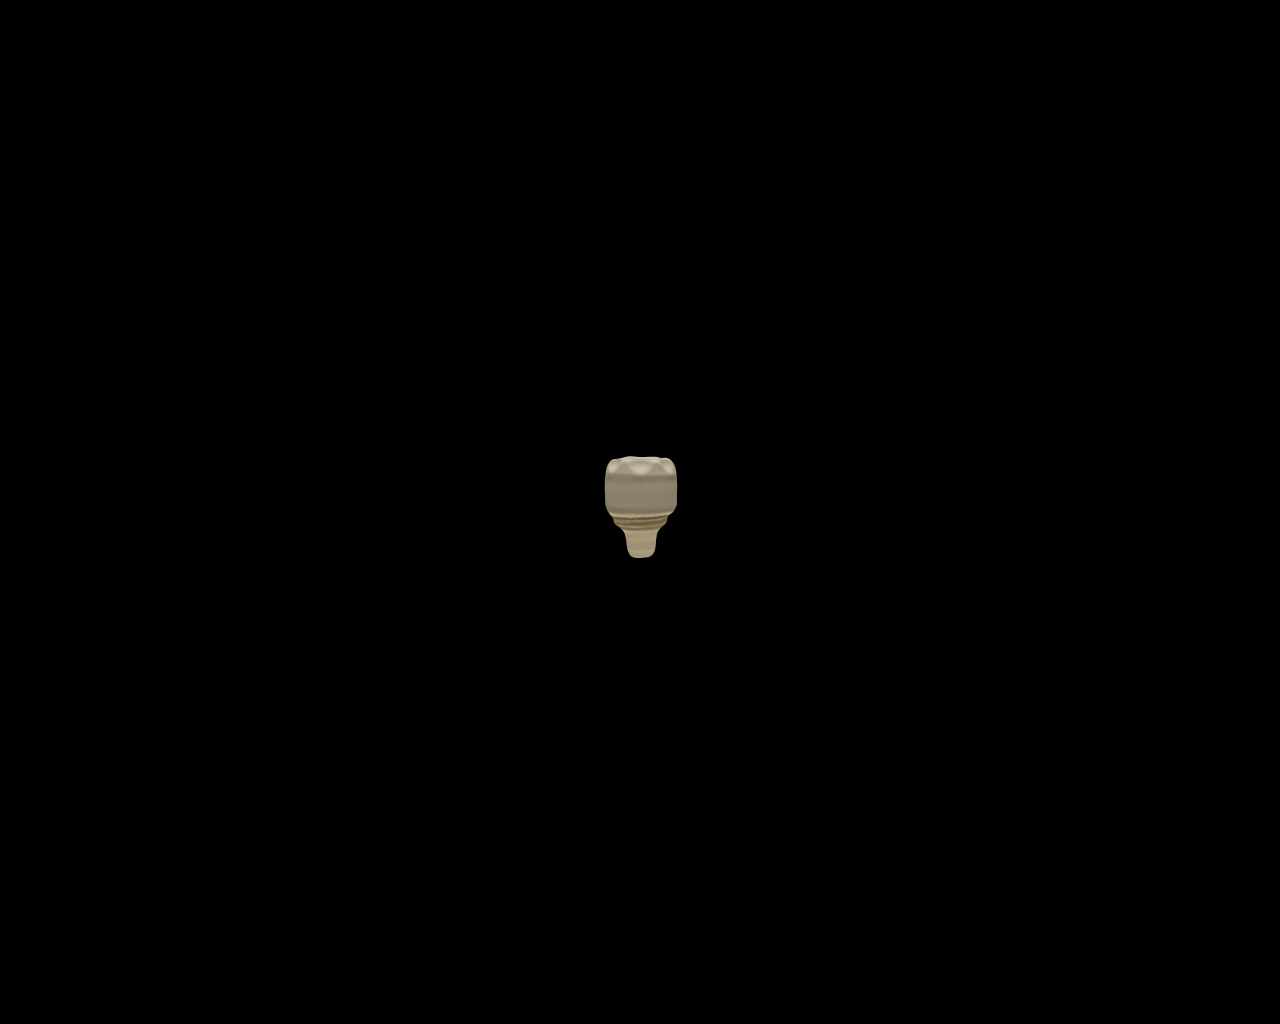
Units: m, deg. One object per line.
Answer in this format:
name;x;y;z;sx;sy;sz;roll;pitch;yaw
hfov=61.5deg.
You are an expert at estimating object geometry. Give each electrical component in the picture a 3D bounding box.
electrical component;0.001;-0.003;0.650;0.043;0.062;0.043;0;7;0
